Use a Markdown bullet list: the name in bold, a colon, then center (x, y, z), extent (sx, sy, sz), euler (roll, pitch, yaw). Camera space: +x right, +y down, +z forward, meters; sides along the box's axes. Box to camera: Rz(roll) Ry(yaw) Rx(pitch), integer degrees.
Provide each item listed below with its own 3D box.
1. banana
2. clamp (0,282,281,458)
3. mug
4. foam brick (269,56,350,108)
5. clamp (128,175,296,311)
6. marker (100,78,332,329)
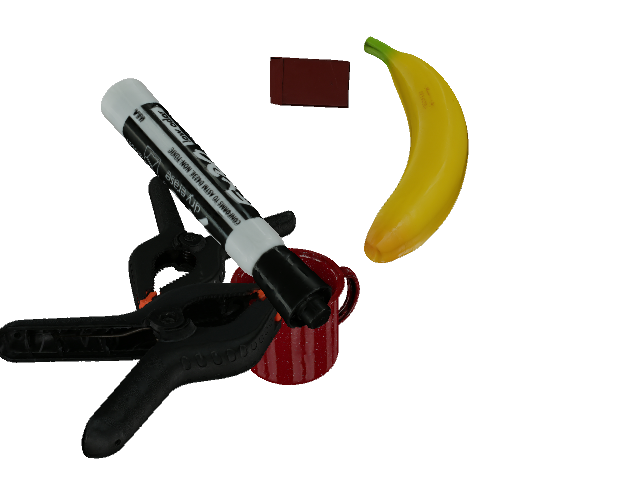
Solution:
- **banana**: center (0.062, -0.058, 0.687), extent (0.069, 0.197, 0.037), euler (2, -42, -1)
- **clamp**: center (-0.088, 0.066, 0.611), extent (0.171, 0.039, 0.120), euler (-15, 41, -26)
- **mug**: center (-0.016, 0.061, 0.896), extent (0.117, 0.081, 0.093), euler (-25, 41, -30)
- **foam brick**: center (-0.012, -0.172, 1.162), extent (0.078, 0.051, 0.053), euler (0, 11, -17)
- **clamp**: center (-0.139, 0.006, 1.067), extent (0.165, 0.036, 0.209), euler (19, 39, 16)
- **marker**: center (-0.037, -0.014, 0.370), extent (0.121, 0.020, 0.020), euler (46, 25, 26)
